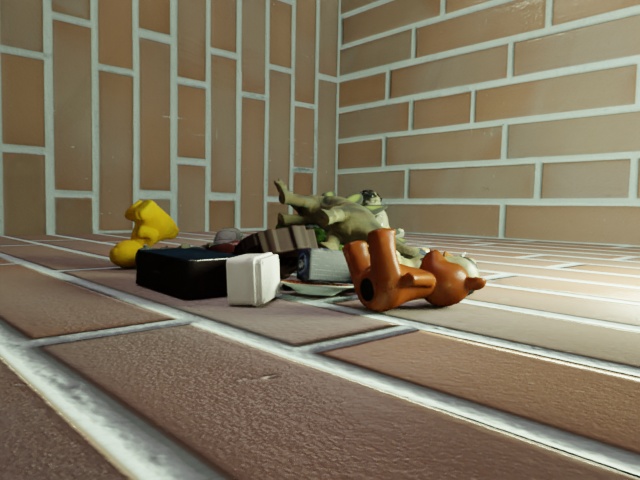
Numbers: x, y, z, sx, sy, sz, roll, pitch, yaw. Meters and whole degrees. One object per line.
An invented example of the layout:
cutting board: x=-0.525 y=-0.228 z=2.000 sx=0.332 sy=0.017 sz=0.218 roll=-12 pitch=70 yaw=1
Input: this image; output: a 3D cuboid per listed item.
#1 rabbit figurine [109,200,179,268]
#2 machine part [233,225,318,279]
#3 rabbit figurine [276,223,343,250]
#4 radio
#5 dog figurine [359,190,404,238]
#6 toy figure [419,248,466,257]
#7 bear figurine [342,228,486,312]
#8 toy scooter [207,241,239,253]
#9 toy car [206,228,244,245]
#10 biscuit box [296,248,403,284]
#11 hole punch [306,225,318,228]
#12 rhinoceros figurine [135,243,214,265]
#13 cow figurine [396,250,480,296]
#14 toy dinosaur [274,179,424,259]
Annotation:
rabbit figurine: x=-0.447 y=0.004 z=1.345 sx=0.122 sy=0.173 sz=0.162 roll=6 pitch=-39 yaw=44
machine part: x=-0.089 y=0.031 z=1.082 sx=0.179 sy=0.056 sz=0.179 roll=-14 pitch=-20 yaw=-6
rabbit figurine: x=-0.003 y=-0.004 z=1.306 sx=0.170 sy=0.159 sz=0.121 roll=-27 pitch=-33 yaw=-12
radio: x=-0.244 y=0.058 z=1.010 sx=0.131 sy=0.073 sz=0.230 roll=-1 pitch=5 yaw=-40
dog figurine: x=0.117 y=-0.033 z=1.427 sx=0.121 sy=0.172 sz=0.191 roll=44 pitch=10 yaw=-30
toy figure: x=0.274 y=0.056 z=1.258 sx=0.155 sy=0.064 sz=0.058 roll=5 pitch=44 yaw=14
bear figurine: x=0.152 y=0.047 z=0.846 sx=0.196 sy=0.132 sz=0.120 roll=-8 pitch=-11 yaw=-26
toy scooter: x=-0.200 y=0.038 z=1.191 sx=0.135 sy=0.075 sz=0.184 roll=-12 pitch=-3 yaw=36
toy car: x=-0.233 y=0.018 z=1.414 sx=0.109 sy=0.102 sz=0.161 roll=2 pitch=6 yaw=6
biscuit box: x=0.058 y=0.053 z=1.025 sx=0.203 sy=0.062 sz=0.059 roll=7 pitch=-7 yaw=-23
hole punch: x=-0.039 y=0.005 z=1.491 sx=0.142 sy=0.115 sz=0.092 roll=0 pitch=19 yaw=25
rhinoceros figurine: x=-0.335 y=0.039 z=1.266 sx=0.190 sy=0.073 sz=0.112 roll=-1 pitch=5 yaw=-36
cow figurine: x=0.188 y=0.064 z=0.970 sx=0.195 sy=0.085 sz=0.127 roll=3 pitch=-3 yaw=12
toy dinosaur: x=0.063 y=-0.038 z=1.188 sx=0.198 sy=0.105 sz=0.472 roll=-18 pitch=41 yaw=-40
